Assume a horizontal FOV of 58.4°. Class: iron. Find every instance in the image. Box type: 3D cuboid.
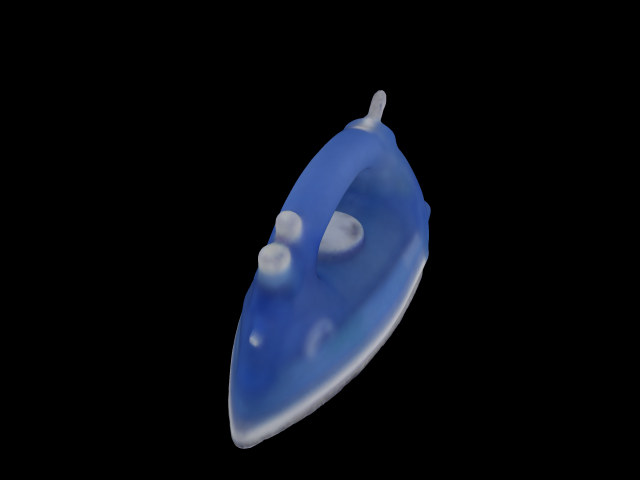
[{"bbox_3d":[0.004,0.001,0.400,0.118,0.141,0.259,13,38,18],"label":"iron"}]
